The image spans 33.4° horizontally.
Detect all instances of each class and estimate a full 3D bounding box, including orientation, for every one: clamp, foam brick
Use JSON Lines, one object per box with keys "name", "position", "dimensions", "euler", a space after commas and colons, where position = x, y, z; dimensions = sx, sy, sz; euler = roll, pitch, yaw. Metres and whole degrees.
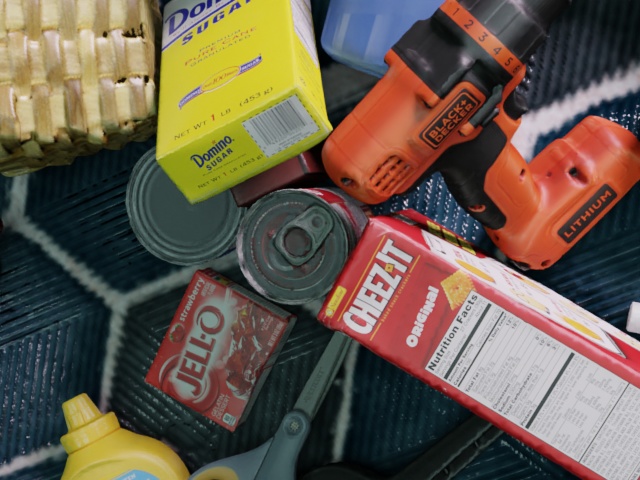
{"name": "clamp", "position": [0.042, 0.198, 0.680], "dimensions": [0.210, 0.036, 0.164], "euler": [-16, 62, 25]}
{"name": "foam brick", "position": [-0.029, -0.055, 0.683], "dimensions": [0.051, 0.078, 0.053], "euler": [-25, 87, 15]}

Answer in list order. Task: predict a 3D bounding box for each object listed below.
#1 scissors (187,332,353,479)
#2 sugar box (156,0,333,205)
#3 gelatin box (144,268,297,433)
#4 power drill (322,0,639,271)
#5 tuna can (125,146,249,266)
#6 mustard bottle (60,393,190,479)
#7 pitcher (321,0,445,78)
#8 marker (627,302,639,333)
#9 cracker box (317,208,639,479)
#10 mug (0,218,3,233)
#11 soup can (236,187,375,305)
{"name": "scissors", "position": [-0.036, 0.126, 0.707], "dimensions": [0.096, 0.016, 0.202], "euler": [11, 79, 12]}
{"name": "sugar box", "position": [-0.049, -0.107, 0.641], "dimensions": [0.093, 0.176, 0.048], "euler": [-25, 131, 14]}
{"name": "gelatin box", "position": [-0.068, 0.075, 0.727], "dimensions": [0.073, 0.030, 0.089], "euler": [29, 100, 10]}
{"name": "power drill", "position": [0.113, -0.071, 0.596], "dimensions": [0.184, 0.187, 0.057], "euler": [-45, 46, 14]}
{"name": "tuna can", "position": [-0.085, -0.027, 0.721], "dimensions": [0.086, 0.033, 0.086], "euler": [1, 95, 13]}
{"name": "mustard bottle", "position": [-0.128, 0.195, 0.736], "dimensions": [0.096, 0.058, 0.191], "euler": [-27, 88, 10]}
{"name": "pitcher", "position": [0.096, -0.206, 0.622], "dimensions": [0.149, 0.144, 0.243], "euler": [26, 104, 32]}
{"name": "marker", "position": [0.251, 0.058, 0.654], "dimensions": [0.121, 0.020, 0.020], "euler": [11, 97, 12]}
{"name": "cracker box", "position": [0.116, 0.065, 0.613], "dimensions": [0.214, 0.164, 0.072], "euler": [30, 99, 9]}
{"name": "mug", "position": [-0.270, 0.015, 0.744], "dimensions": [0.117, 0.081, 0.093], "euler": [-36, 86, 14]}
{"name": "soup can", "position": [-0.004, 0.001, 0.668], "dimensions": [0.068, 0.102, 0.068], "euler": [1, 94, 14]}
